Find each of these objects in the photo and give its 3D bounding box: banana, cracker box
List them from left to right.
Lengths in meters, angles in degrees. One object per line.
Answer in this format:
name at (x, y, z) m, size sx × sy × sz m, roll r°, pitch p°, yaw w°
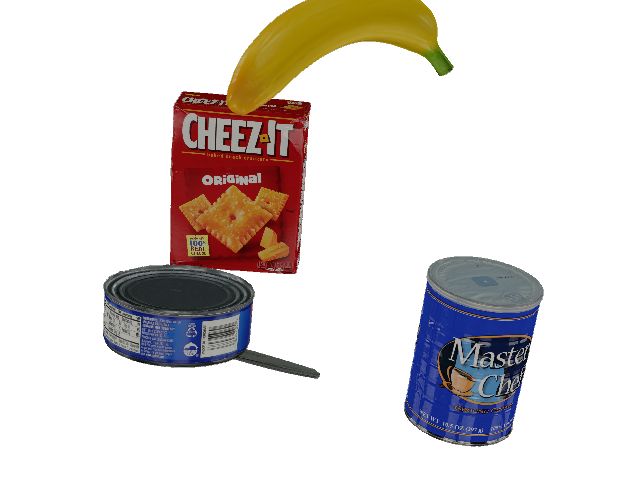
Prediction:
cracker box at (-0.102, -0.069, 1.334) m, size 0.164 × 0.214 × 0.072 m, roll 5°, pitch 22°, yaw 1°
banana at (0.015, -0.133, 0.710) m, size 0.197 × 0.069 × 0.037 m, roll -17°, pitch -4°, yaw -35°

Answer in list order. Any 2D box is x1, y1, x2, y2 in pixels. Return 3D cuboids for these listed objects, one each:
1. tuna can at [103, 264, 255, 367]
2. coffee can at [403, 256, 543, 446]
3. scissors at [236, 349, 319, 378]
tuna can at (-0.081, 0.042, 0.612) m, size 0.086 × 0.034 × 0.086 m, roll 5°, pitch 15°, yaw -1°
coffee can at (0.136, 0.098, 0.963) m, size 0.103 × 0.140 × 0.103 m, roll 7°, pitch 22°, yaw -3°
scissors at (-0.098, 0.093, 1.030) m, size 0.201 × 0.016 × 0.096 m, roll 6°, pitch 30°, yaw 1°
